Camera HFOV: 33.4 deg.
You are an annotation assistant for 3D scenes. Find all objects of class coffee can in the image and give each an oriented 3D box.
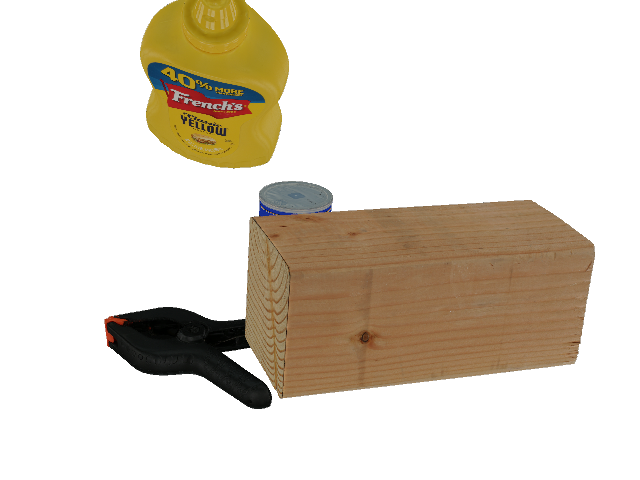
[{"bbox_3d":[-0.038,0.000,1.499,0.103,0.140,0.103,3,25,-2],"label":"coffee can"}]

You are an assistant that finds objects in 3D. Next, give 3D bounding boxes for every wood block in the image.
[{"bbox_3d":[0.063,0.034,0.701,0.205,0.091,0.090,-4,24,-18],"label":"wood block"}]

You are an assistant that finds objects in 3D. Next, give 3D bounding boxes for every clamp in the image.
[{"bbox_3d":[-0.098,0.086,0.919,0.172,0.039,0.120,15,26,18],"label":"clamp"}]

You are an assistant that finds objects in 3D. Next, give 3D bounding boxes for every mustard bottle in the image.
[{"bbox_3d":[-0.070,-0.111,0.706,0.096,0.058,0.192,18,-20,0],"label":"mustard bottle"}]
